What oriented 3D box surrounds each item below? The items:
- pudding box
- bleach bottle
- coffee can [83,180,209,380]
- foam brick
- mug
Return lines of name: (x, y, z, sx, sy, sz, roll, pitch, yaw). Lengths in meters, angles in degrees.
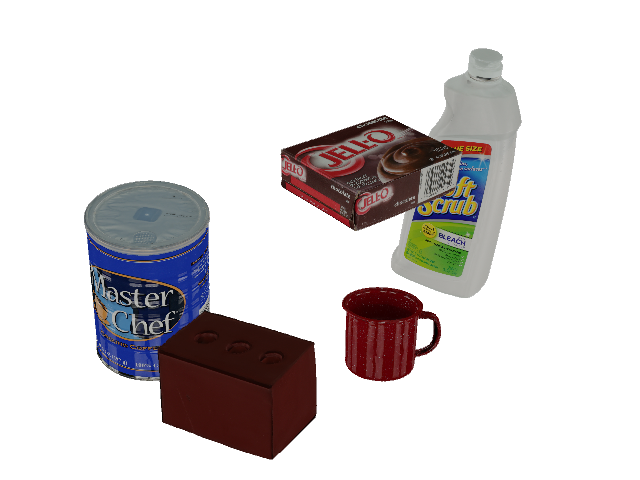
pudding box: (0.039, -0.055, 0.828, 0.113, 0.039, 0.090, -20, 38, -35)
bleach bottle: (0.133, -0.067, 1.031, 0.103, 0.251, 0.068, 22, 39, 22)
coffee can: (-0.146, 0.034, 0.916, 0.103, 0.140, 0.103, 2, 35, -2)
foam brick: (-0.048, 0.082, 0.616, 0.078, 0.051, 0.052, 13, 28, 24)
mug: (0.082, 0.109, 1.238, 0.117, 0.081, 0.093, -2, 22, -8)
